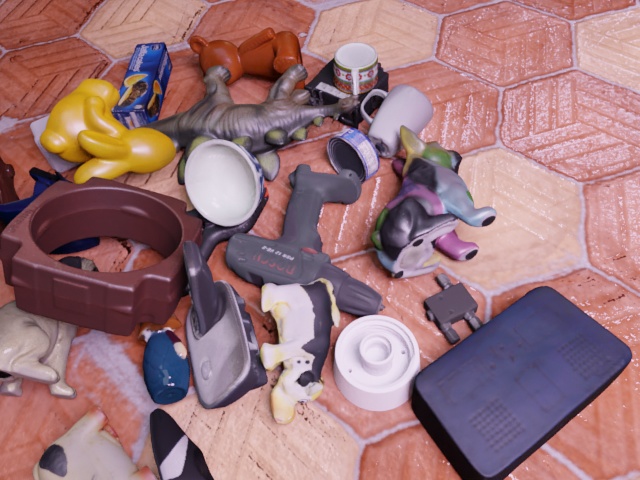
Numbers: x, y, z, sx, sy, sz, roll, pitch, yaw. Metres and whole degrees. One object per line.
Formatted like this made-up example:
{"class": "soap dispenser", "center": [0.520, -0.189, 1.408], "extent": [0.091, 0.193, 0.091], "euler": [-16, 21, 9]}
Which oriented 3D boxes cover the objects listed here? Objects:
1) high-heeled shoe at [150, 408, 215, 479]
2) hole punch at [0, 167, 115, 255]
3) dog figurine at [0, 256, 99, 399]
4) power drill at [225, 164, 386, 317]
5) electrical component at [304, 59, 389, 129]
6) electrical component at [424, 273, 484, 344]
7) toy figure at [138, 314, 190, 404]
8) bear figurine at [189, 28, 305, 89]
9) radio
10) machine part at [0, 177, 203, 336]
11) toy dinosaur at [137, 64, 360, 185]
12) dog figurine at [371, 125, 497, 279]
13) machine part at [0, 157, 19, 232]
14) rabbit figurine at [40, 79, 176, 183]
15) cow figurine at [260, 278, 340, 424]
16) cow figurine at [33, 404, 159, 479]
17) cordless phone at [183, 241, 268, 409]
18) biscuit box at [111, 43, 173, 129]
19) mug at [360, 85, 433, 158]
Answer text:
{"class": "high-heeled shoe", "center": [-0.079, 0.256, 0.569], "extent": [0.145, 0.086, 0.249], "euler": [-26, 59, -18]}
{"class": "hole punch", "center": [-0.383, -0.033, 0.777], "extent": [0.116, 0.142, 0.092], "euler": [14, 56, 30]}
{"class": "dog figurine", "center": [-0.352, 0.084, 0.666], "extent": [0.121, 0.172, 0.190], "euler": [6, 61, -4]}
{"class": "power drill", "center": [-0.002, -0.002, 0.755], "extent": [0.232, 0.085, 0.207], "euler": [10, 63, 16]}
{"class": "electrical component", "center": [0.055, -0.269, 0.950], "extent": [0.115, 0.058, 0.134], "euler": [31, 62, 22]}
{"class": "electrical component", "center": [0.168, 0.087, 0.701], "extent": [0.063, 0.021, 0.094], "euler": [-22, 56, -10]}
{"class": "toy figure", "center": [-0.203, 0.131, 0.682], "extent": [0.064, 0.057, 0.155], "euler": [-18, 51, -9]}
{"class": "bear figurine", "center": [-0.129, -0.308, 0.960], "extent": [0.196, 0.120, 0.132], "euler": [-7, 57, 2]}
{"class": "radio", "center": [0.223, 0.161, 0.613], "extent": [0.230, 0.073, 0.131], "euler": [-30, 56, -18]}
{"class": "machine part", "center": [-0.261, 0.015, 0.665], "extent": [0.201, 0.087, 0.201], "euler": [15, 35, -4]}
{"class": "toy dinosaur", "center": [-0.165, -0.183, 0.882], "extent": [0.472, 0.105, 0.198], "euler": [-4, 57, 16]}
{"class": "dog figurine", "center": [0.135, -0.065, 0.764], "extent": [0.192, 0.108, 0.219], "euler": [-14, 50, -13]}
{"class": "machine part", "center": [-0.501, -0.068, 0.788], "extent": [0.056, 0.179, 0.179], "euler": [-12, 54, -6]}
{"class": "rabbit figurine", "center": [-0.303, -0.148, 0.787], "extent": [0.173, 0.121, 0.162], "euler": [20, 29, 1]}
{"class": "cow figurine", "center": [-0.022, 0.131, 0.643], "extent": [0.098, 0.068, 0.167], "euler": [-4, 81, -4]}
{"class": "cow figurine", "center": [-0.227, 0.285, 0.556], "extent": [0.127, 0.085, 0.195], "euler": [-37, 61, -27]}
{"class": "cordless phone", "center": [-0.121, 0.097, 0.621], "extent": [0.089, 0.184, 0.147], "euler": [-14, 54, -11]}
{"class": "biscuit box", "center": [-0.324, -0.281, 0.991], "extent": [0.059, 0.062, 0.203], "euler": [-2, 54, 3]}
{"class": "mug", "center": [0.113, -0.194, 0.871], "extent": [0.109, 0.081, 0.107], "euler": [35, 69, 1]}
